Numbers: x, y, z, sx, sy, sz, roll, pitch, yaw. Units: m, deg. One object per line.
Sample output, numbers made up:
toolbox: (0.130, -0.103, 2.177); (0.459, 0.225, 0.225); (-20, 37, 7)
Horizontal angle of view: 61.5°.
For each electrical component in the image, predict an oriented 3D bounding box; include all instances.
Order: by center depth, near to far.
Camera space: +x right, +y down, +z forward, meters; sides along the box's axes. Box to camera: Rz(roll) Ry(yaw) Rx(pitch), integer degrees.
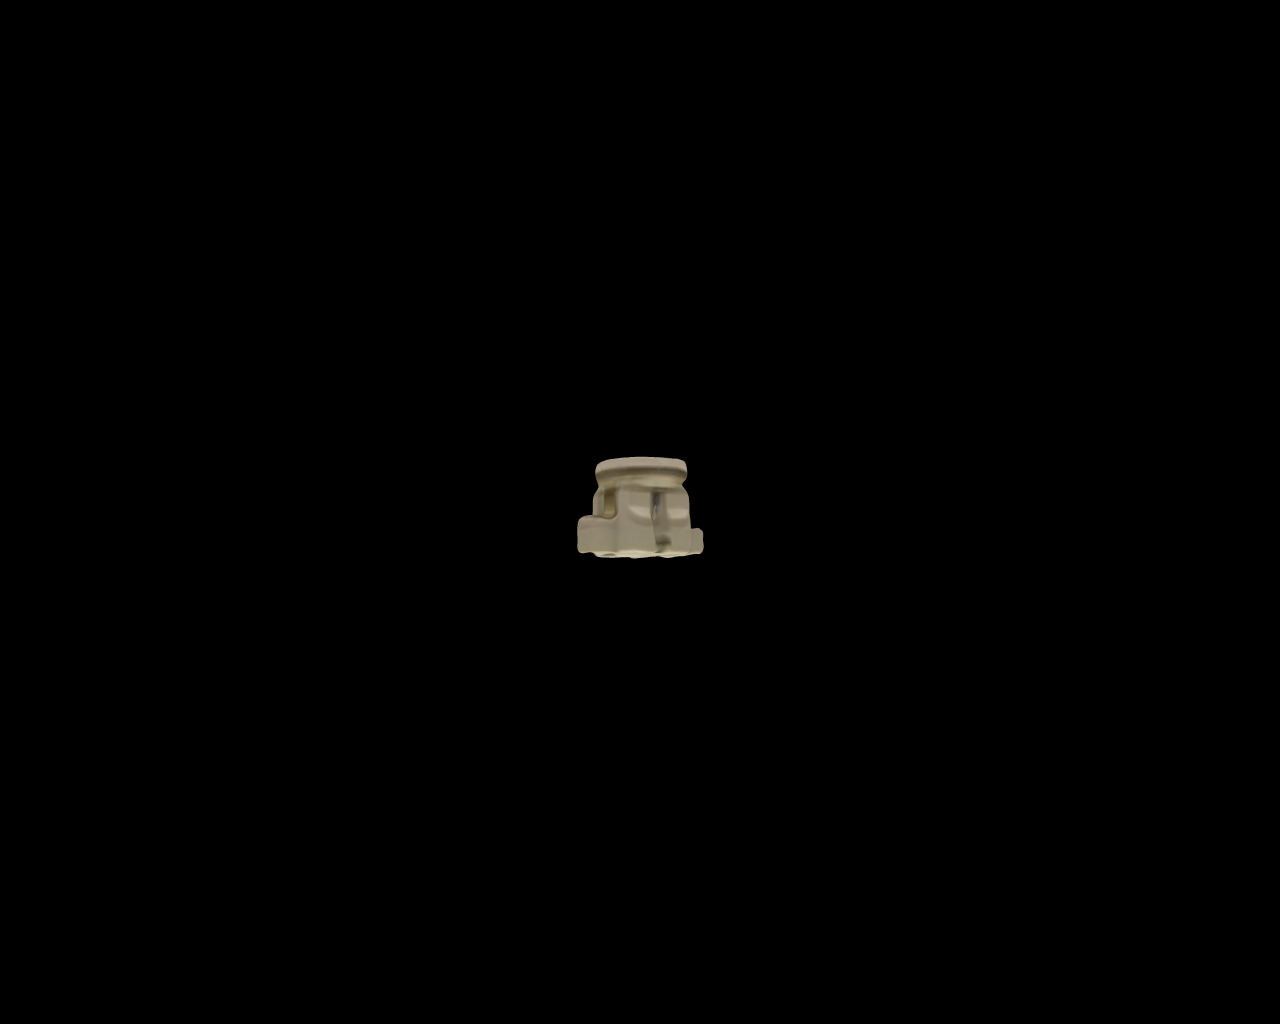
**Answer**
electrical component: (0.001, -0.003, 0.650); (0.078, 0.057, 0.058); (4, -7, -29)
